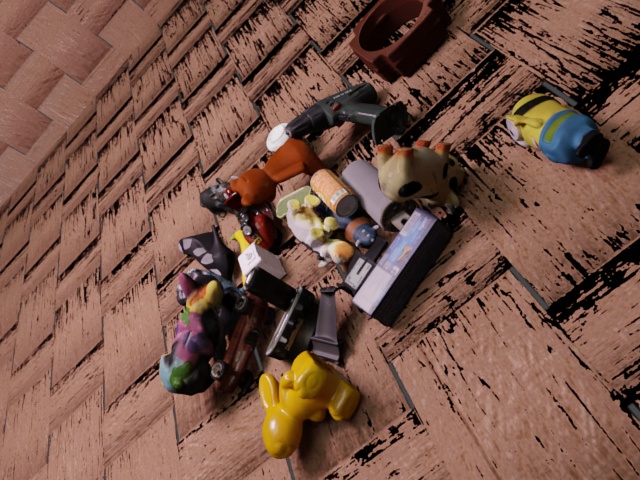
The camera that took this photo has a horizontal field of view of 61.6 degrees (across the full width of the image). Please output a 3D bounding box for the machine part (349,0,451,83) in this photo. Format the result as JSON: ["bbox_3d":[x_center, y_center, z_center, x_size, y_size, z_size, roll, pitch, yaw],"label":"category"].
[{"bbox_3d":[0.181,-0.473,1.227,0.201,0.087,0.201,-44,42,10],"label":"machine part"}]

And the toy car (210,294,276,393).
[{"bbox_3d":[-0.150,0.206,1.077,0.053,0.089,0.202,2,66,40],"label":"toy car"}]

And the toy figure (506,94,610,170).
[{"bbox_3d":[0.372,-0.171,0.840,0.089,0.082,0.180,-33,33,-5],"label":"toy figure"}]

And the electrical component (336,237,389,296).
[{"bbox_3d":[0.090,0.055,0.980,0.075,0.047,0.119,28,84,49],"label":"electrical component"}]

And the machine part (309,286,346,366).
[{"bbox_3d":[0.015,0.151,0.969,0.084,0.039,0.138,8,95,51],"label":"machine part"}]

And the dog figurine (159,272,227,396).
[{"bbox_3d":[-0.248,0.174,1.068,0.109,0.219,0.191,12,31,13],"label":"dog figurine"}]

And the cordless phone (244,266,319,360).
[{"bbox_3d":[-0.084,0.138,0.988,0.089,0.184,0.146,17,75,44],"label":"cordless phone"}]

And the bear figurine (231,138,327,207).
[{"bbox_3d":[-0.089,-0.133,1.196,0.196,0.131,0.120,-44,41,-3],"label":"bear figurine"}]

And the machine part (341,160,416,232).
[{"bbox_3d":[0.110,-0.088,1.038,0.079,0.079,0.243,-47,39,9],"label":"machine part"}]

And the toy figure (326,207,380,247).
[{"bbox_3d":[0.068,-0.030,1.054,0.064,0.057,0.155,-57,44,15],"label":"toy figure"}]

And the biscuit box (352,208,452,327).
[{"bbox_3d":[0.143,0.046,0.924,0.202,0.062,0.059,-55,40,-1],"label":"biscuit box"}]

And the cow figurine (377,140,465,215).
[{"bbox_3d":[0.179,-0.103,0.910,0.086,0.195,0.127,23,116,44],"label":"cow figurine"}]

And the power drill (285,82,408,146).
[{"bbox_3d":[0.067,-0.256,1.146,0.232,0.085,0.208,-36,37,-27],"label":"power drill"}]

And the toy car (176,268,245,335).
[{"bbox_3d":[-0.232,0.128,1.194,0.109,0.162,0.103,-55,-5,16],"label":"toy car"}]

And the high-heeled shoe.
[{"bbox_3d":[-0.285,0.050,1.355,0.249,0.086,0.145,-25,80,56],"label":"high-heeled shoe"}]

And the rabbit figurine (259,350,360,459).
[{"bbox_3d":[-0.045,0.275,0.905,0.163,0.121,0.173,23,81,54],"label":"rabbit figurine"}]

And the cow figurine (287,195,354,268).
[{"bbox_3d":[-0.003,-0.002,1.050,0.068,0.098,0.167,-24,62,-28],"label":"cow figurine"}]

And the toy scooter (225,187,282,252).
[{"bbox_3d":[-0.160,-0.057,1.232,0.075,0.135,0.184,-37,44,19],"label":"toy scooter"}]

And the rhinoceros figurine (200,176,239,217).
[{"bbox_3d":[-0.239,-0.114,1.367,0.190,0.112,0.073,-5,58,51],"label":"rhinoceros figurine"}]
